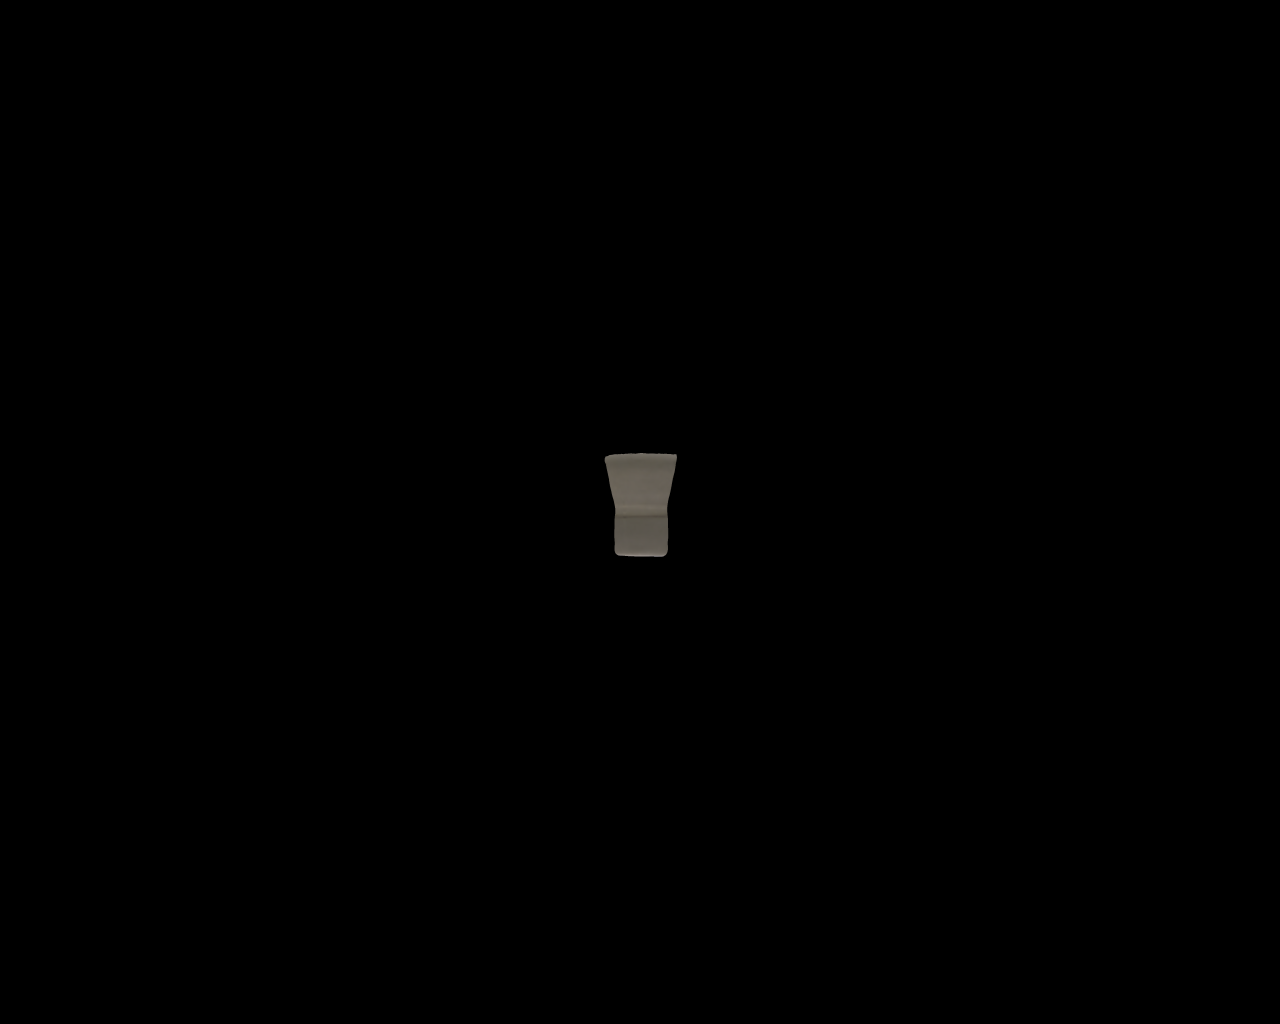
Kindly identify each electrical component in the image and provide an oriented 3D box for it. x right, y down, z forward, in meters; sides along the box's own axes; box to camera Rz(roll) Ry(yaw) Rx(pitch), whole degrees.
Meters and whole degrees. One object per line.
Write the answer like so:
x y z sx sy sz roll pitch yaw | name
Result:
0.001 -0.003 0.650 0.044 0.065 0.044 0 0 0 | electrical component
